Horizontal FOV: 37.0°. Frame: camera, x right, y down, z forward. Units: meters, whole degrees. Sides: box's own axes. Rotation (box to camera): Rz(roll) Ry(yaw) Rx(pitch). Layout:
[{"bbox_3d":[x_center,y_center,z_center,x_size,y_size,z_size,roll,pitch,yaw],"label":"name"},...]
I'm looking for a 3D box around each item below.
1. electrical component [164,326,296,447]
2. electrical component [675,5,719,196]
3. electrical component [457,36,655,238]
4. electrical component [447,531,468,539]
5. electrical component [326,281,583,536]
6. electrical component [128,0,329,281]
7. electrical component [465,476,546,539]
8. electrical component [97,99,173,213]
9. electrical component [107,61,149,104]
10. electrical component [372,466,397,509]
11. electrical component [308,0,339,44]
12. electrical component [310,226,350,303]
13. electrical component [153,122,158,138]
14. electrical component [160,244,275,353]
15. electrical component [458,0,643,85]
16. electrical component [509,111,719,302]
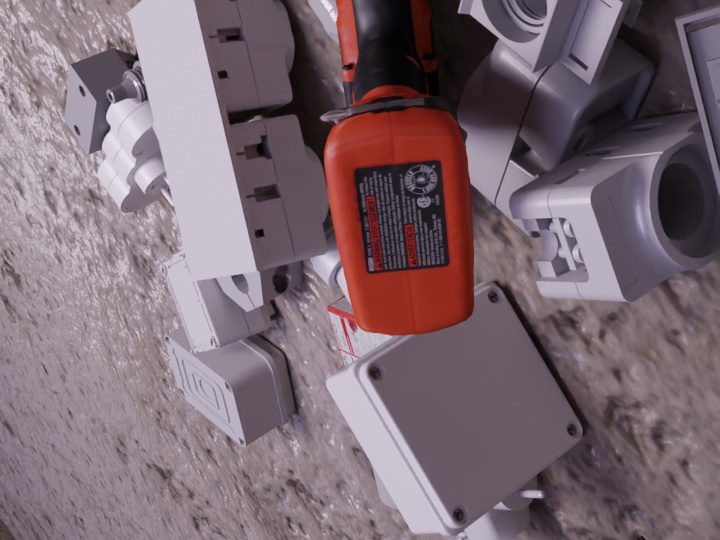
[{"bbox_3d":[-0.114,0.092,0.951,0.113,0.057,0.078,29,139,43],"label":"electrical component"},{"bbox_3d":[0.165,-0.039,0.375,0.079,0.063,0.121,-14,108,18],"label":"electrical component"},{"bbox_3d":[0.085,-0.070,0.494,0.059,0.054,0.095,46,148,24],"label":"electrical component"},{"bbox_3d":[0.088,0.213,0.762,0.044,0.044,0.065,-22,93,61],"label":"electrical component"},{"bbox_3d":[0.055,0.080,0.622,0.108,0.109,0.056,59,154,1],"label":"electrical component"},{"bbox_3d":[-0.084,-0.093,0.697,0.105,0.060,0.186,-7,96,59],"label":"electrical component"},{"bbox_3d":[0.086,0.135,0.689,0.079,0.043,0.077,-14,104,54],"label":"electrical component"},{"bbox_3d":[-0.170,-0.086,0.882,0.073,0.052,0.138,53,150,12],"label":"electrical component"},{"bbox_3d":[-0.161,-0.141,0.807,0.035,0.061,0.035,38,145,34],"label":"electrical component"},{"bbox_3d":[0.040,0.134,0.760,0.079,0.044,0.077,24,135,47],"label":"electrical component"},{"bbox_3d":[-0.014,-0.156,0.593,0.061,0.035,0.035,57,151,11],"label":"electrical component"},{"bbox_3d":[0.000,0.000,0.701,0.055,0.045,0.045,47,149,23],"label":"electrical component"},{"bbox_3d":[-0.122,-0.081,0.820,0.077,0.043,0.079,55,151,9],"label":"electrical component"},{"bbox_3d":[-0.118,0.013,0.889,0.062,0.061,0.096,-17,93,60],"label":"electrical component"},{"bbox_3d":[0.082,-0.120,0.444,0.081,0.064,0.042,46,147,24],"label":"electrical component"},{"bbox_3d":[0.117,-0.027,0.445,0.056,0.089,0.050,1,117,57],"label":"electrical component"}]
